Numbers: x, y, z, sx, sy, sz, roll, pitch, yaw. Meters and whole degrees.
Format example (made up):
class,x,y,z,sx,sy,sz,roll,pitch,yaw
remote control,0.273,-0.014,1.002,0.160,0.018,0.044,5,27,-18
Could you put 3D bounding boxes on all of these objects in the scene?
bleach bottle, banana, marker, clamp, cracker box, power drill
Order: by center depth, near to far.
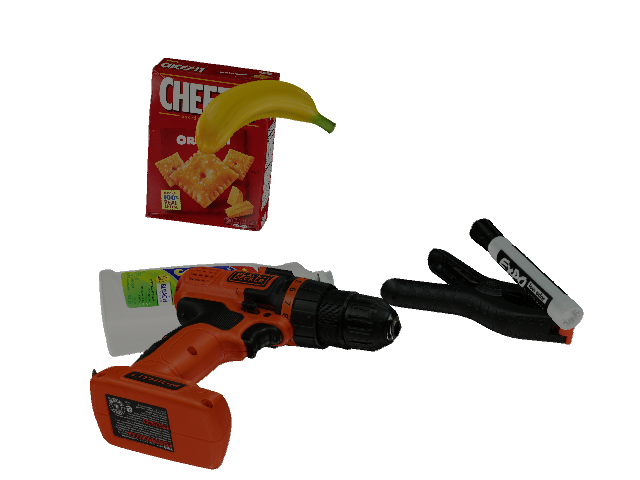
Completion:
class,x,y,z,sx,sy,sz,roll,pitch,yaw
marker,0.139,0.020,0.739,0.020,0.020,0.121,0,31,-28
power drill,-0.056,0.082,0.754,0.185,0.057,0.187,6,27,27
clamp,0.151,0.050,0.978,0.171,0.039,0.120,17,29,15
banana,-0.062,-0.124,1.033,0.070,0.037,0.197,42,35,23
bleach bottle,-0.111,0.061,1.168,0.250,0.068,0.102,-9,36,-9
cracker box,-0.148,-0.128,1.451,0.164,0.214,0.072,8,23,5
